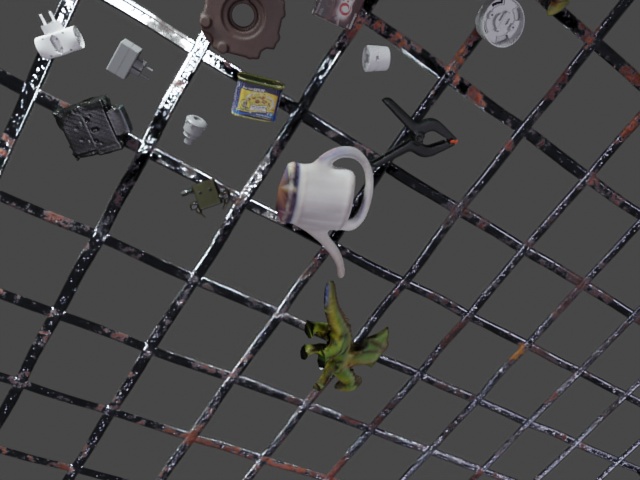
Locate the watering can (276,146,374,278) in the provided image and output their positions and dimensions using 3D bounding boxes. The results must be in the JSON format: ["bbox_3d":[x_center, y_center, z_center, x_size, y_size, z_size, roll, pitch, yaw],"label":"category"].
[{"bbox_3d":[0.004,-0.062,1.225,0.224,0.106,0.341,7,115,-12],"label":"watering can"}]

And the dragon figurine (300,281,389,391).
[{"bbox_3d":[0.085,0.282,1.435,0.243,0.124,0.402,-2,120,-29],"label":"dragon figurine"}]
